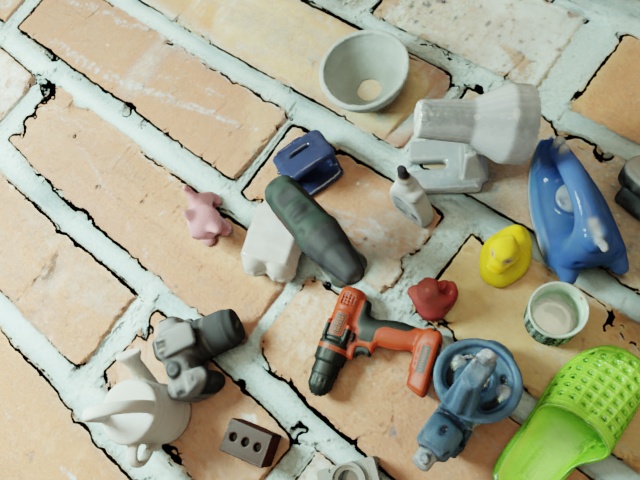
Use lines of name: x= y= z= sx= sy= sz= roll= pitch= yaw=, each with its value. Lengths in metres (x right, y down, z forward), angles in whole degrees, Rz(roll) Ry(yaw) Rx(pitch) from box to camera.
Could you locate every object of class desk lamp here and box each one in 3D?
desk lamp: x=0.229 y=-0.154 z=0.893 sx=0.203 sy=0.214 sz=0.118 roll=-3 pitch=71 yaw=14

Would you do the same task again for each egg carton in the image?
egg carton: x=-0.074 y=-0.002 z=1.001 sx=0.107 sy=0.069 sz=0.150 roll=12 pitch=75 yaw=18

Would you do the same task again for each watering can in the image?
watering can: x=-0.295 y=0.263 z=0.902 sx=0.101 sy=0.194 sz=0.172 roll=-32 pitch=67 yaw=3

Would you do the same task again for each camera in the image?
camera: x=-0.197 y=0.180 z=0.955 sx=0.136 sy=0.101 sz=0.143 roll=-24 pitch=67 yaw=6

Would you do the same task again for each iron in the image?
iron: x=0.378 y=-0.069 z=0.863 sx=0.118 sy=0.142 sz=0.258 roll=-15 pitch=69 yaw=10

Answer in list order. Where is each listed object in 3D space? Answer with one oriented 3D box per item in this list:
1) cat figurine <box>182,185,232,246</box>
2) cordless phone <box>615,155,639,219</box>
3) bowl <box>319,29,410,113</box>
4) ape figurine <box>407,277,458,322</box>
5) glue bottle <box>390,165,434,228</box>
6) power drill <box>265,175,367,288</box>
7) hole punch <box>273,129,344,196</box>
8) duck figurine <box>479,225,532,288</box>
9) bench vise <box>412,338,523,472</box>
cat figurine: x=-0.212 y=-0.045 z=1.026 sx=0.067 sy=0.118 sz=0.127 roll=-31 pitch=67 yaw=4
cordless phone: x=0.508 y=-0.084 z=0.810 sx=0.094 sy=0.185 sz=0.147 roll=-45 pitch=67 yaw=-3
bowl: x=0.086 y=-0.298 z=1.055 sx=0.167 sy=0.075 sz=0.167 roll=-5 pitch=71 yaw=14
ape figurine: x=0.173 y=0.085 z=0.893 sx=0.077 sy=0.092 sz=0.076 roll=13 pitch=76 yaw=19
glue bottle: x=0.141 y=-0.077 z=0.912 sx=0.037 sy=0.173 sz=0.078 roll=-47 pitch=67 yaw=-3
power drill: x=0.008 y=0.003 z=0.901 sx=0.075 sy=0.209 sz=0.229 roll=-42 pitch=67 yaw=-1
hole punch: x=-0.029 y=-0.143 z=1.025 sx=0.108 sy=0.091 sz=0.101 roll=-34 pitch=67 yaw=2
duck figurine: x=0.289 y=0.017 z=0.888 sx=0.077 sy=0.086 sz=0.104 roll=30 pitch=82 yaw=22
bench vise: x=0.202 y=0.222 z=0.769 sx=0.121 sy=0.220 sz=0.207 roll=15 pitch=76 yaw=19
